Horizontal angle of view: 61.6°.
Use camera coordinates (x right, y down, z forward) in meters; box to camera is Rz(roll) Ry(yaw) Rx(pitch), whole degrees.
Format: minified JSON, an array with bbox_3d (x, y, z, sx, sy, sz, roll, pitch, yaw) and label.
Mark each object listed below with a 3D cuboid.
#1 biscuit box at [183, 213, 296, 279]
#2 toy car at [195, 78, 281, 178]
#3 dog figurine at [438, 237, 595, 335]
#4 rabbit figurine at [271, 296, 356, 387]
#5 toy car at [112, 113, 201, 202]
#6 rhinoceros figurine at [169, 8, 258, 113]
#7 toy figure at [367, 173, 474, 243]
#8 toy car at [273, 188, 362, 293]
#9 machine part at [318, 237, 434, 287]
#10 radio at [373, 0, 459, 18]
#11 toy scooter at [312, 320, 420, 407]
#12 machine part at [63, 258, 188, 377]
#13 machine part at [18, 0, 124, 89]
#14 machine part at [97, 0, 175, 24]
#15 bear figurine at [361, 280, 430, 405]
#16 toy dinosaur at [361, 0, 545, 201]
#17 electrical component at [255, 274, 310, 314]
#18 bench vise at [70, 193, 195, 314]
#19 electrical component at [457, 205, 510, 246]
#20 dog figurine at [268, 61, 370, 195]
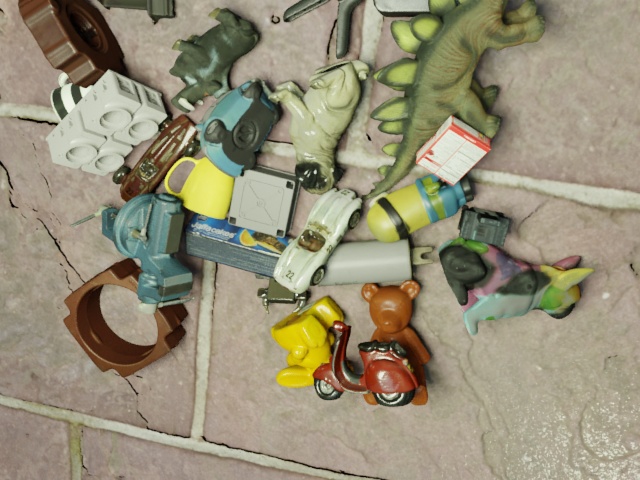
[{"bbox_3d":[-0.146,0.011,0.980,0.203,0.059,0.062,15,133,6],"label":"biscuit box"},{"bbox_3d":[-0.147,-0.194,0.895,0.103,0.109,0.161,26,82,37],"label":"toy car"},{"bbox_3d":[0.327,0.057,0.893,0.219,0.108,0.191,-22,99,12],"label":"dog figurine"},{"bbox_3d":[-0.011,0.217,0.995,0.162,0.122,0.173,-34,99,23],"label":"rabbit figurine"},{"bbox_3d":[-0.298,-0.141,0.977,0.089,0.053,0.202,45,110,-1],"label":"toy car"},{"bbox_3d":[-0.185,-0.298,0.901,0.190,0.073,0.112,-41,106,17],"label":"rhinoceros figurine"},{"bbox_3d":[0.164,-0.057,0.891,0.180,0.089,0.082,-19,112,12],"label":"toy figure"},{"bbox_3d":[-0.002,-0.003,0.909,0.074,0.056,0.201,26,78,33],"label":"toy car"},{"bbox_3d":[0.077,0.039,0.946,0.243,0.079,0.079,-5,106,11],"label":"machine part"},{"bbox_3d":[0.141,-0.449,0.789,0.131,0.073,0.229,-1,105,12],"label":"radio"},{"bbox_3d":[0.072,0.200,0.891,0.184,0.075,0.135,-2,93,21],"label":"toy scooter"},{"bbox_3d":[-0.382,0.152,1.063,0.201,0.087,0.201,-32,97,18],"label":"machine part"},{"bbox_3d":[-0.397,-0.333,0.877,0.056,0.179,0.179,-25,101,14],"label":"machine part"},{"bbox_3d":[-0.311,-0.412,0.904,0.139,0.039,0.084,7,113,7],"label":"machine part"},{"bbox_3d":[0.131,0.176,0.953,0.120,0.132,0.195,-2,113,15],"label":"bear figurine"},{"bbox_3d":[0.181,-0.231,0.813,0.199,0.105,0.470,15,124,-5],"label":"toy dinosaur"},{"bbox_3d":[-0.071,0.095,1.005,0.102,0.045,0.078,-4,64,9],"label":"electrical component"},{"bbox_3d":[-0.320,0.007,0.955,0.241,0.129,0.223,25,121,30],"label":"bench vise"},{"bbox_3d":[0.266,-0.021,0.869,0.075,0.119,0.047,11,105,5],"label":"electrical component"},{"bbox_3d":[0.021,-0.181,0.886,0.172,0.121,0.190,-13,115,24],"label":"dog figurine"}]
